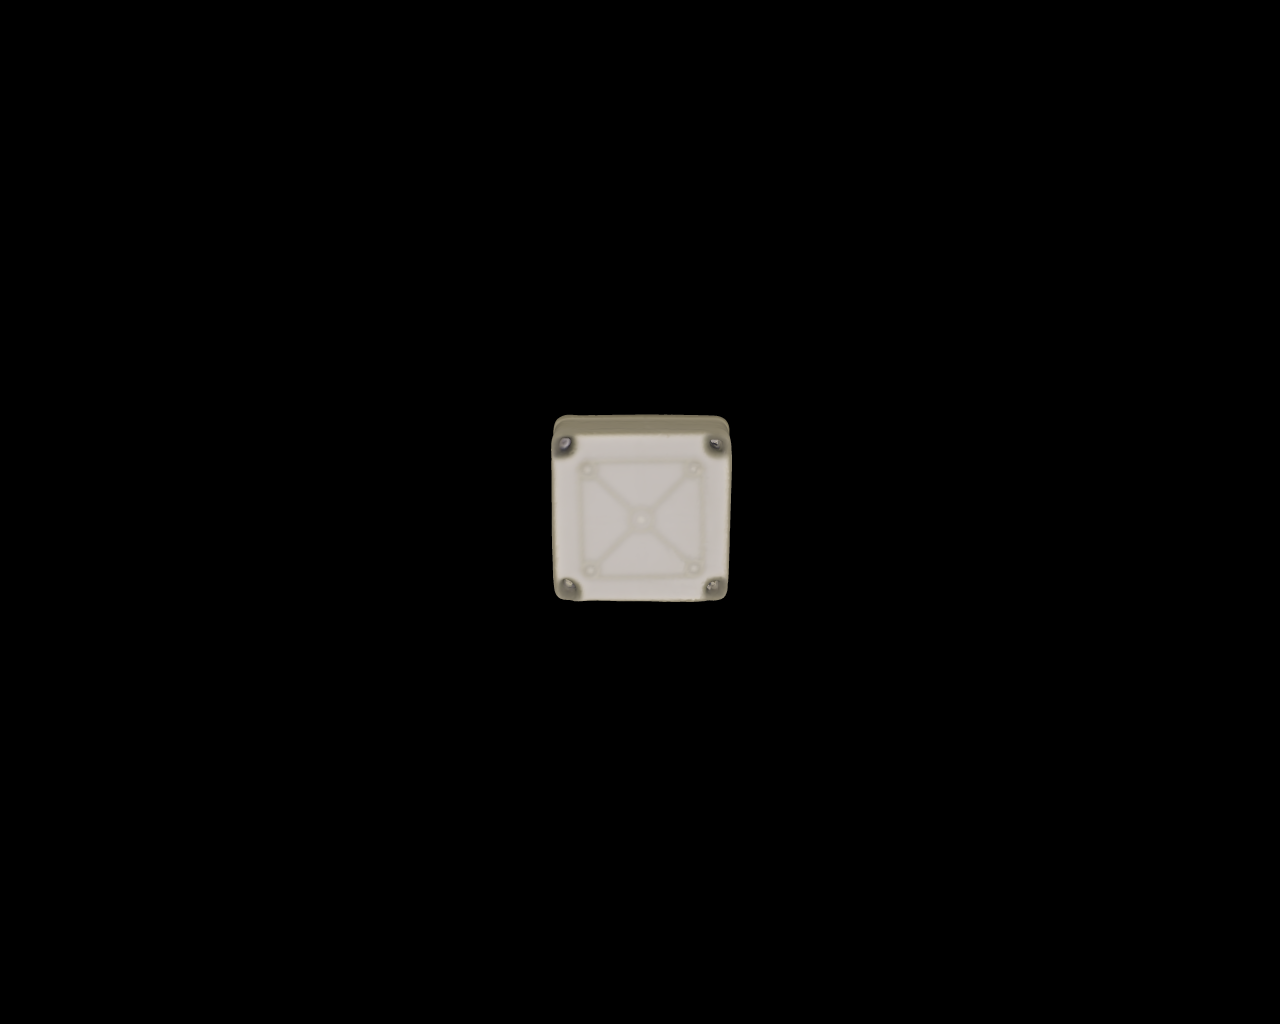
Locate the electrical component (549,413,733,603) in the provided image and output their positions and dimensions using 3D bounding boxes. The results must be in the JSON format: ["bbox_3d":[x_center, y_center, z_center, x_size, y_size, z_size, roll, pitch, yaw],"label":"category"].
[{"bbox_3d":[0.001,-0.003,0.650,0.109,0.108,0.056,0,16,0],"label":"electrical component"}]
